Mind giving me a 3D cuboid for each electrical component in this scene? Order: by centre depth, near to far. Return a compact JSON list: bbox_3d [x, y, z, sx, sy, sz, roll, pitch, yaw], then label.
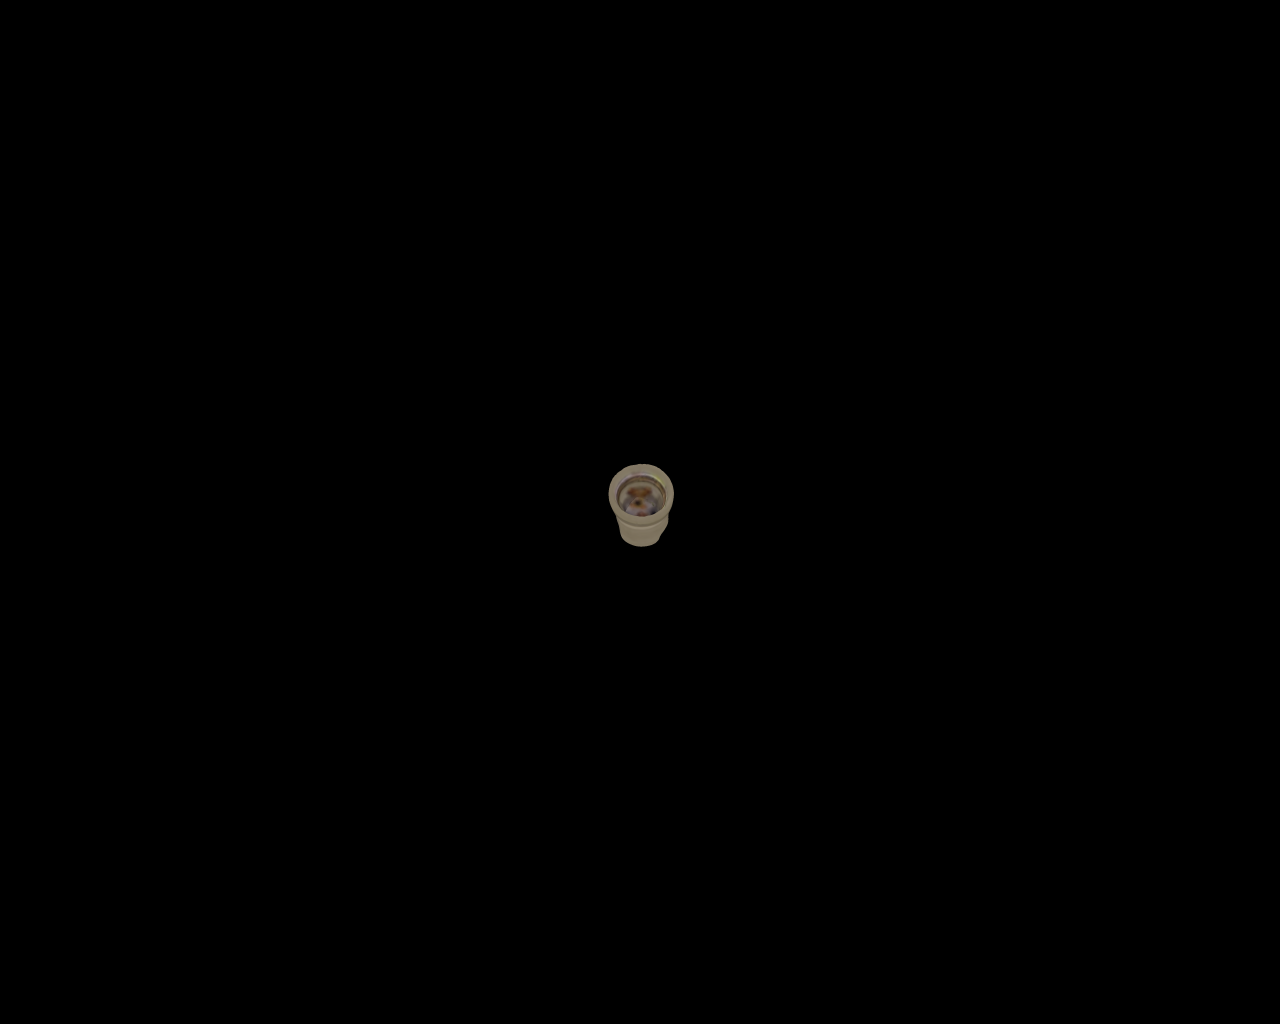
[{"bbox_3d":[0.001,-0.003,0.650,0.040,0.040,0.046,0,-28,0],"label":"electrical component"}]
